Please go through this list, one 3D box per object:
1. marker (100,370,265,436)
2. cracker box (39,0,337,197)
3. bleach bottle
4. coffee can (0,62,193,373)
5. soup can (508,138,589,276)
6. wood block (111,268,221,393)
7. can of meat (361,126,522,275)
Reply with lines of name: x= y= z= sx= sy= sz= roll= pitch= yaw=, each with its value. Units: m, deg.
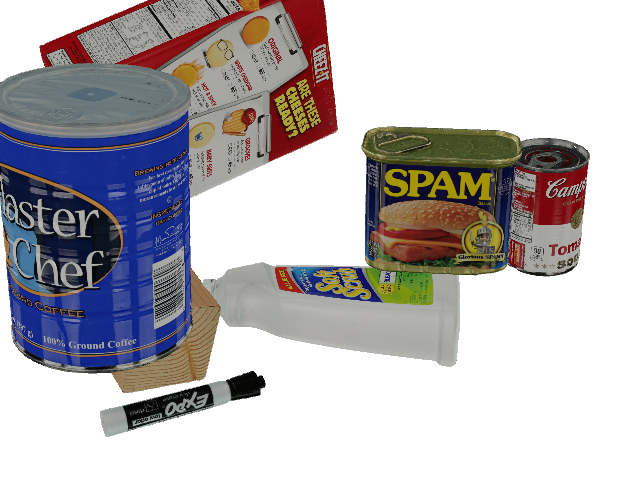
marker: x=-0.097 y=0.116 z=0.768 sx=0.121 sy=0.020 sz=0.020 roll=-13 pitch=4 yaw=-20
cracker box: x=-0.099 y=-0.121 z=0.859 sx=0.213 sy=0.072 sz=0.164 roll=-26 pitch=-36 yaw=-14
bleach bottle: x=0.004 y=0.063 z=1.010 sx=0.251 sy=0.068 sz=0.102 roll=3 pitch=28 yaw=5
coffee can: x=-0.121 y=-0.014 z=0.579 sx=0.103 sy=0.140 sz=0.103 roll=2 pitch=26 yaw=-1
soup can: x=0.193 y=-0.029 z=0.921 sx=0.068 sy=0.102 sz=0.068 roll=-1 pitch=27 yaw=0
wood block: x=-0.189 y=0.046 z=1.061 sx=0.090 sy=0.091 sz=0.206 roll=-6 pitch=35 yaw=-34
can of meat: x=0.078 y=-0.026 z=0.705 sx=0.102 sy=0.084 sz=0.057 roll=3 pitch=25 yaw=6
